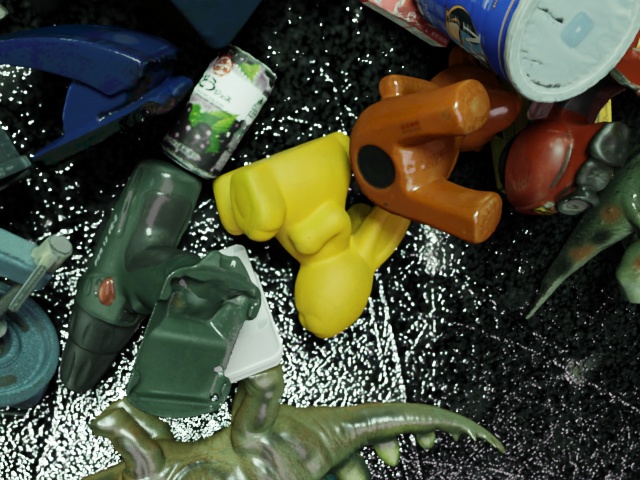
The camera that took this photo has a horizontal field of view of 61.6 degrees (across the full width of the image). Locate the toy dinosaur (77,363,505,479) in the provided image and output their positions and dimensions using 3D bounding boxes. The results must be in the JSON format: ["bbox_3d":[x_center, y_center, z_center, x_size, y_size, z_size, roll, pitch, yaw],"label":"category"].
[{"bbox_3d":[-0.057,0.215,0.532,0.472,0.105,0.198,-16,92,0],"label":"toy dinosaur"}]

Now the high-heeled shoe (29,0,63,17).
[{"bbox_3d":[-0.143,-0.284,0.377,0.145,0.086,0.248,-18,139,-41],"label":"high-heeled shoe"}]

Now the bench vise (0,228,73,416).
[{"bbox_3d":[-0.293,0.061,0.420,0.240,0.129,0.223,-37,125,21],"label":"bench vise"}]

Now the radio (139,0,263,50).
[{"bbox_3d":[-0.104,-0.243,0.325,0.131,0.073,0.229,-52,147,-3],"label":"radio"}]

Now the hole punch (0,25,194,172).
[{"bbox_3d":[-0.162,-0.121,0.392,0.116,0.142,0.092,-20,112,6],"label":"hole punch"}]

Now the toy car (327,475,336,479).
[{"bbox_3d":[-0.047,0.315,0.613,0.162,0.103,0.109,-14,114,-12],"label":"toy car"}]

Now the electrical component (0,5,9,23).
[{"bbox_3d":[-0.259,-0.206,0.386,0.063,0.021,0.094,-44,115,4],"label":"electrical component"}]

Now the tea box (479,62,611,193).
[{"bbox_3d":[0.221,-0.130,0.524,0.098,0.068,0.169,-22,116,-6],"label":"tea box"}]

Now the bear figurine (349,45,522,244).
[{"bbox_3d":[0.119,-0.093,0.449,0.196,0.132,0.120,-32,119,-35],"label":"bear figurine"}]

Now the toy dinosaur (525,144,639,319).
[{"bbox_3d":[0.392,-0.061,0.579,0.405,0.131,0.192,-25,104,0],"label":"toy dinosaur"}]

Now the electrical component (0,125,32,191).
[{"bbox_3d":[-0.257,-0.050,0.386,0.075,0.119,0.047,-41,108,-44],"label":"electrical component"}]

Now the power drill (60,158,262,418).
[{"bbox_3d":[-0.137,0.056,0.428,0.086,0.207,0.232,20,93,-32],"label":"power drill"}]

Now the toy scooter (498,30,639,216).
[{"bbox_3d":[0.219,-0.092,0.427,0.075,0.135,0.183,13,110,-19],"label":"toy scooter"}]

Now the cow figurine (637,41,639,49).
[{"bbox_3d":[0.325,-0.192,0.501,0.167,0.068,0.098,-3,96,-44],"label":"cow figurine"}]

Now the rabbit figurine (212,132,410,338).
[{"bbox_3d":[-0.001,-0.001,0.489,0.162,0.122,0.173,-22,97,-30],"label":"rabbit figurine"}]
